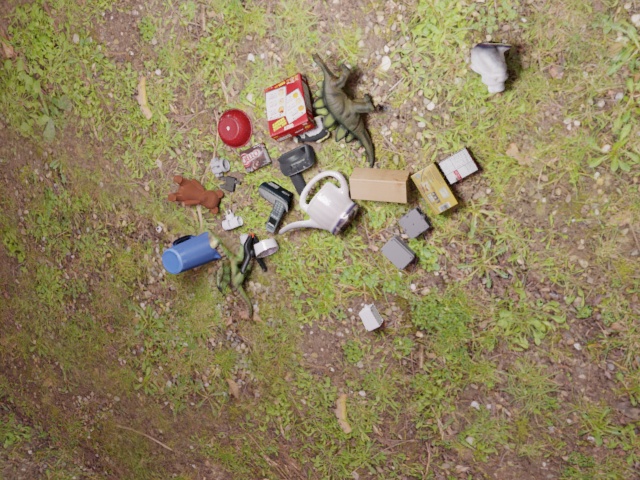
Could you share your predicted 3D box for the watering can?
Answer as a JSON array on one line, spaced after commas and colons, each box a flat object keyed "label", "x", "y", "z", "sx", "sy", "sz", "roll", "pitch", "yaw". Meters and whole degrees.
[{"label": "watering can", "x": 0.006, "y": -0.099, "z": 1.977, "sx": 0.225, "sy": 0.105, "sz": 0.343, "roll": 40, "pitch": 110, "yaw": 8}]

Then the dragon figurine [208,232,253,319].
[{"label": "dragon figurine", "x": -0.371, "y": 0.157, "z": 2.105, "sx": 0.121, "sy": 0.244, "sz": 0.409, "roll": -15, "pitch": 93, "yaw": 19}]

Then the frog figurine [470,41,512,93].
[{"label": "frog figurine", "x": 0.549, "y": -0.560, "z": 1.676, "sx": 0.139, "sy": 0.123, "sz": 0.157, "roll": 30, "pitch": 124, "yaw": 48}]
